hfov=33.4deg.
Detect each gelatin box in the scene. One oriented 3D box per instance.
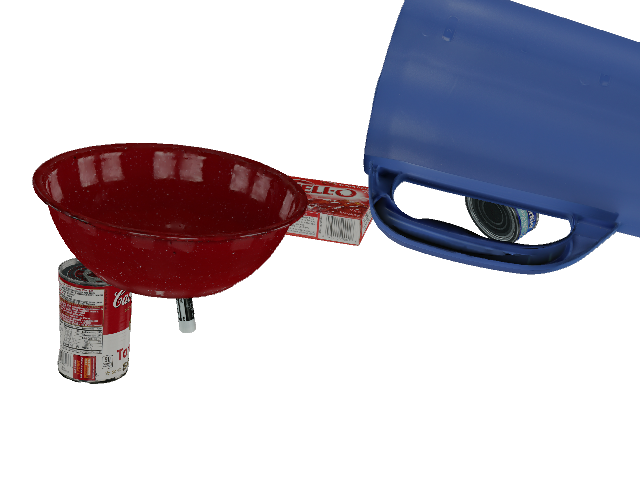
[{"bbox_3d":[0.001,-0.029,0.953,0.089,0.030,0.073,9,26,12],"label":"gelatin box"}]

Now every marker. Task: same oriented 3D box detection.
[{"bbox_3d":[-0.154,0.045,1.185,0.020,0.121,0.020,-4,22,1],"label":"marker"}]

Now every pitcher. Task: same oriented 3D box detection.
[{"bbox_3d":[0.151,-0.063,0.666,0.243,0.149,0.144,17,31,8],"label":"pitcher"}]

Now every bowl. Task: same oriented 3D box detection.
[{"bbox_3d":[-0.090,-0.009,0.639,0.162,0.055,0.162,7,21,-3],"label":"bowl"}]

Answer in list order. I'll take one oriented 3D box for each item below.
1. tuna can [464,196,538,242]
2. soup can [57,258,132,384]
[{"bbox_3d":[0.205,-0.039,1.216,0.033,0.086,0.086,-33,15,-25],"label":"tuna can"},{"bbox_3d":[-0.210,0.074,0.992,0.068,0.102,0.068,5,19,-2],"label":"soup can"}]
